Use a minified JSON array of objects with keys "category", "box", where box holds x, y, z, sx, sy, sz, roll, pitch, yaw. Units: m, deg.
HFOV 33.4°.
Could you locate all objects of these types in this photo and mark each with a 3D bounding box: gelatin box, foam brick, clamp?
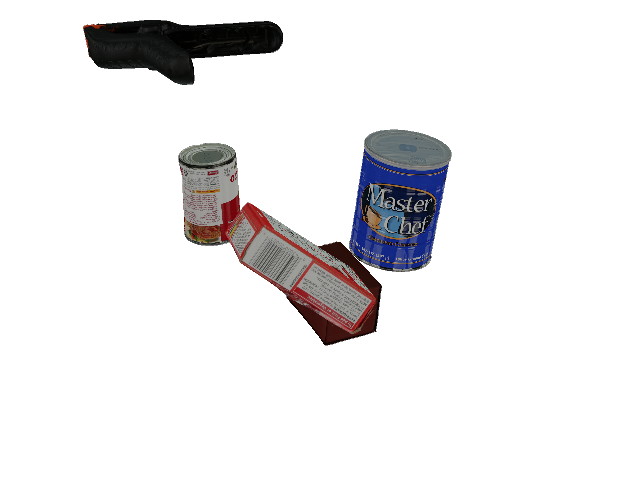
[{"category":"gelatin box","box":[-0.013,0.017,0.670,0.089,0.030,0.073,34,5,-17]},{"category":"foam brick","box":[0.011,0.045,0.927,0.052,0.051,0.078,-13,36,-25]},{"category":"clamp","box":[-0.117,-0.158,0.855,0.172,0.039,0.120,20,28,41]}]

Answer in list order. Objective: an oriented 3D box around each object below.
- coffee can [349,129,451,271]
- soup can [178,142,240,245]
[{"category":"coffee can","box":[0.094,-0.048,1.273,0.102,0.140,0.103,6,28,-3]},{"category":"soup can","box":[-0.128,-0.054,1.239,0.068,0.102,0.068,-1,28,1]}]
